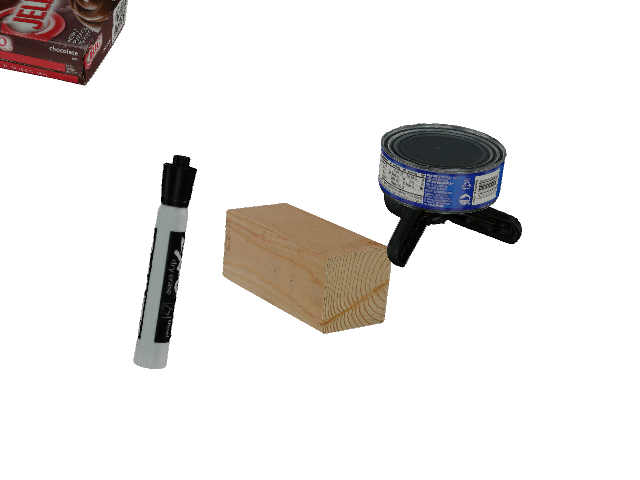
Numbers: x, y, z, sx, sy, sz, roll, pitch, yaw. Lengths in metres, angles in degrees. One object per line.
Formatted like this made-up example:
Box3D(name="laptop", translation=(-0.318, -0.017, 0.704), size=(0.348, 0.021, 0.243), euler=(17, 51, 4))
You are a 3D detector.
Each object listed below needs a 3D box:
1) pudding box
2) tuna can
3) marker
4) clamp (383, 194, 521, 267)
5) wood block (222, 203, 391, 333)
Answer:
Box3D(name="pudding box", translation=(-0.208, -0.169, 0.830), size=(0.090, 0.039, 0.113), euler=(12, 36, 1))
Box3D(name="tuna can", translation=(0.083, -0.050, 0.735), size=(0.086, 0.034, 0.086), euler=(3, 26, -2))
Box3D(name="marker", translation=(-0.087, 0.012, 0.602), size=(0.020, 0.121, 0.020), euler=(10, 6, -1))
Box3D(name="clamp", translation=(0.115, -0.032, 0.991), size=(0.120, 0.039, 0.171), euler=(-2, 33, -1))
Box3D(name="wood block", translation=(-0.020, 0.027, 1.236), size=(0.090, 0.090, 0.206), euler=(-7, 20, -36))
